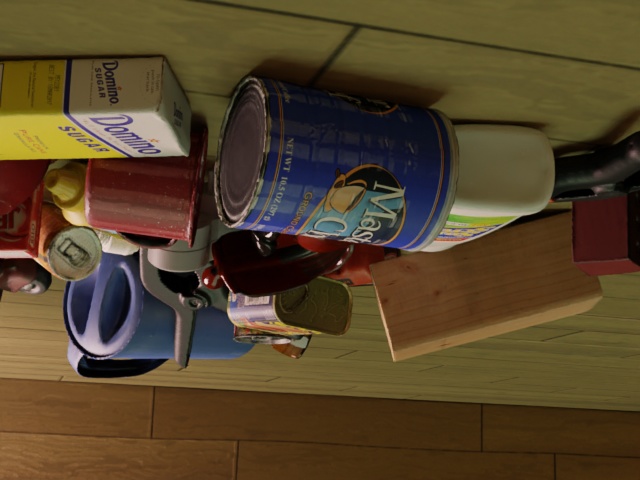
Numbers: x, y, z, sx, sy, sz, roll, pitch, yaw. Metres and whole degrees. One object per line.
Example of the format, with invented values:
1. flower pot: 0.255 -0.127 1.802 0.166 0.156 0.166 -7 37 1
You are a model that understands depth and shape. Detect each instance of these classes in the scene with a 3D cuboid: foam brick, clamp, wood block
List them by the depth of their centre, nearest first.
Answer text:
1. clamp: 0.241 -0.052 0.841 0.120 0.039 0.172 12 170 -25
2. foam brick: 0.250 -0.012 0.924 0.051 0.078 0.052 -4 166 30
3. wood block: 0.161 0.048 1.055 0.206 0.090 0.091 -15 166 1
4. clamp: -0.137 0.062 1.149 0.165 0.036 0.209 -23 126 26

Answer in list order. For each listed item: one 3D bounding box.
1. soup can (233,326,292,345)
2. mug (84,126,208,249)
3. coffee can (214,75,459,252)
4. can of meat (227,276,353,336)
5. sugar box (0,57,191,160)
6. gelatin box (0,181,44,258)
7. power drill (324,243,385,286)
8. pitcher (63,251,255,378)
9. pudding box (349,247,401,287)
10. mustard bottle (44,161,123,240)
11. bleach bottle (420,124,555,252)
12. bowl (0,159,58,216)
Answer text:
1. soup can: -0.065 0.067 1.245 0.068 0.102 0.068 1 167 0
2. mug: -0.132 -0.037 0.816 0.081 0.093 0.117 7 139 -4
3. coffee can: 0.010 -0.051 0.733 0.140 0.103 0.103 7 166 -22
4. can of meat: -0.032 0.066 1.092 0.101 0.057 0.084 16 164 -39
5. sugar box: -0.182 -0.087 0.726 0.176 0.048 0.093 1 166 6
6. gelatin box: -0.294 -0.022 0.953 0.089 0.073 0.030 0 166 8
7. power drill: -0.007 0.001 1.064 0.185 0.057 0.187 -4 164 28
8. pitcher: -0.186 0.093 1.296 0.149 0.145 0.242 -12 165 35
9. pudding box: 0.037 0.029 1.209 0.113 0.039 0.090 -1 167 8
10. mustard bottle: -0.169 -0.029 0.941 0.096 0.058 0.191 0 168 31
11. bleach bottle: 0.115 -0.031 0.900 0.102 0.068 0.251 3 169 -3
12. bowl: -0.292 -0.055 0.855 0.162 0.055 0.162 2 166 0
